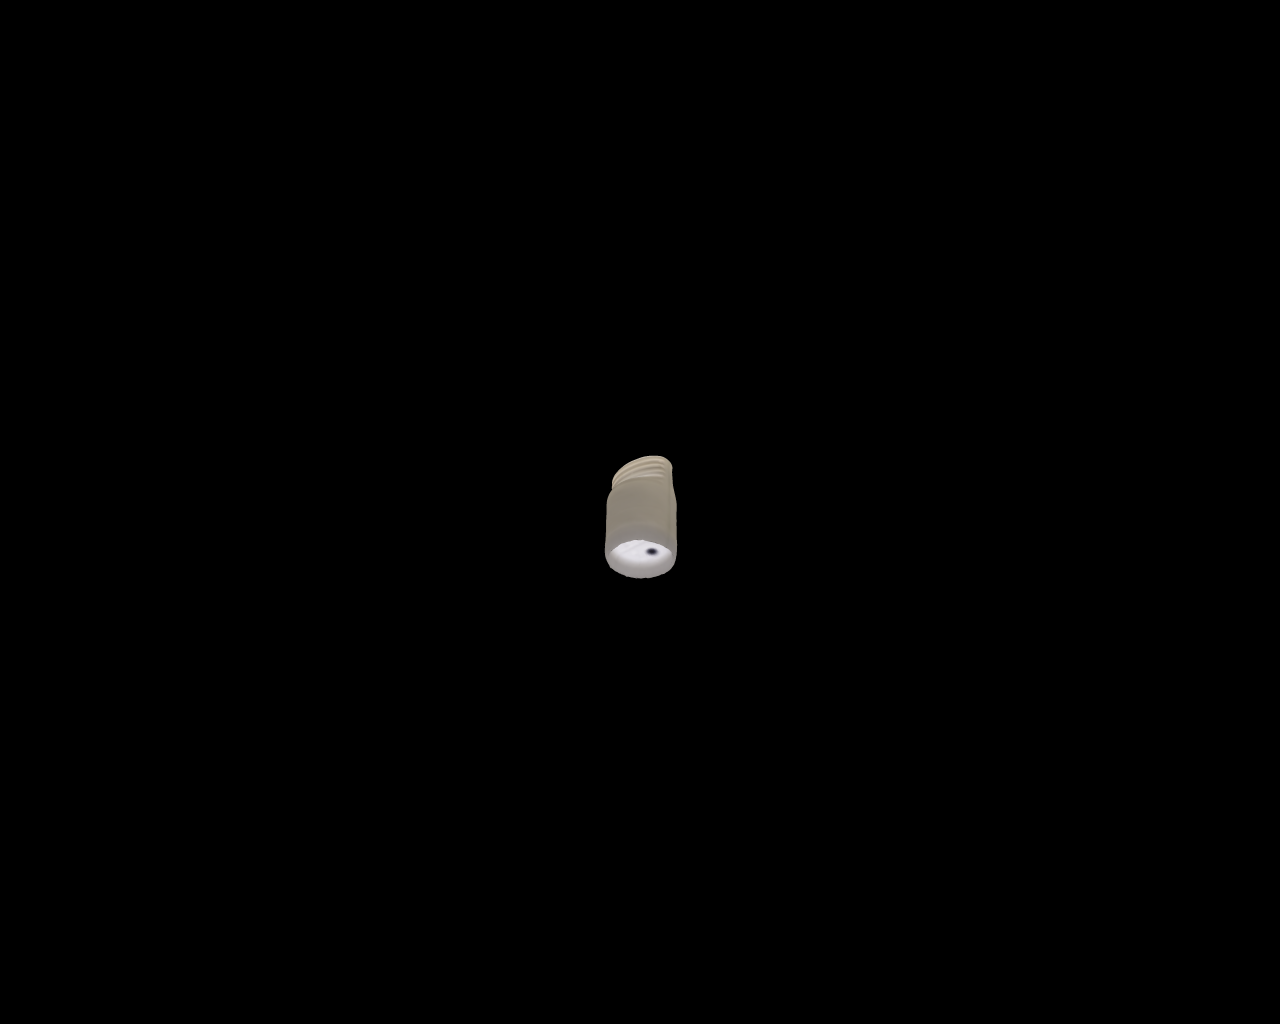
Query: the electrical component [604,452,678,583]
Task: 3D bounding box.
[{"bbox_3d":[0.001,-0.003,0.650,0.043,0.081,0.043,0,-38,0],"label":"electrical component"}]
